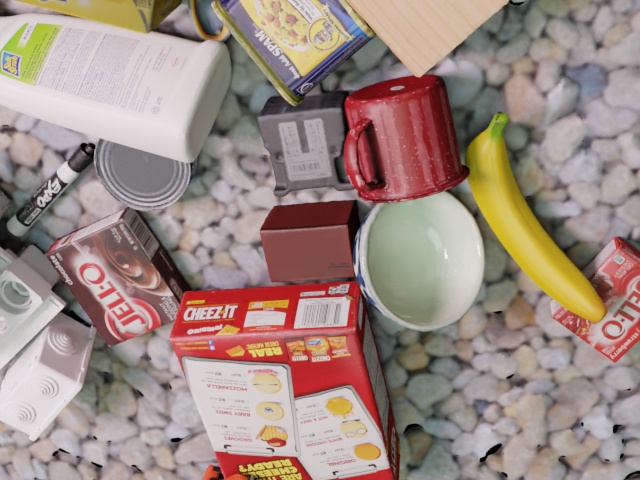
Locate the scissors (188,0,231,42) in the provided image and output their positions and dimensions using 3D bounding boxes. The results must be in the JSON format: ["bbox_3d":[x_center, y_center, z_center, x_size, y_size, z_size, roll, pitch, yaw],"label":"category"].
[{"bbox_3d":[-0.056,-0.246,0.833,0.096,0.016,0.202,13,117,2],"label":"scissors"}]

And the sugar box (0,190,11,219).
[{"bbox_3d":[-0.370,0.002,0.994,0.093,0.048,0.176,39,113,-6],"label":"sugar box"}]

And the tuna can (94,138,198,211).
[{"bbox_3d":[-0.149,-0.070,0.925,0.086,0.033,0.086,4,116,8],"label":"tuna can"}]

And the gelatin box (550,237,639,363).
[{"bbox_3d":[0.254,0.052,0.917,0.073,0.030,0.089,35,117,-8],"label":"gelatin box"}]

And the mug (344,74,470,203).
[{"bbox_3d":[0.059,-0.078,0.843,0.093,0.117,0.081,5,115,45],"label":"mug"}]

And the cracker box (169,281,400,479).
[{"bbox_3d":[-0.025,0.138,0.964,0.164,0.072,0.213,-5,129,13],"label":"cracker box"}]

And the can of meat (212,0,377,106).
[{"bbox_3d":[-0.018,-0.169,0.817,0.084,0.057,0.102,-38,94,16],"label":"can of meat"}]

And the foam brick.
[{"bbox_3d":[-0.006,0.001,0.926,0.078,0.051,0.053,-3,116,12],"label":"foam brick"}]

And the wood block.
[{"bbox_3d":[0.039,-0.232,0.780,0.090,0.090,0.206,-39,104,23],"label":"wood block"}]

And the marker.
[{"bbox_3d":[-0.240,-0.046,0.961,0.020,0.020,0.121,43,115,-12],"label":"marker"}]

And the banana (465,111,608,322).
[{"bbox_3d":[0.169,-0.013,0.881,0.037,0.070,0.198,-36,105,-15],"label":"banana"}]

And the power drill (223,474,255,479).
[{"bbox_3d":[-0.061,0.312,1.036,0.185,0.057,0.187,-33,122,27],"label":"power drill"}]

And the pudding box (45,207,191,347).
[{"bbox_3d":[-0.182,0.034,0.980,0.090,0.039,0.113,-23,110,20],"label":"pudding box"}]

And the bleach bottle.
[{"bbox_3d":[-0.206,-0.144,0.875,0.251,0.102,0.068,18,159,9],"label":"bleach bottle"}]

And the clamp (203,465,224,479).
[{"bbox_3d":[-0.062,0.298,1.090,0.171,0.039,0.120,38,112,-10],"label":"clamp"}]
